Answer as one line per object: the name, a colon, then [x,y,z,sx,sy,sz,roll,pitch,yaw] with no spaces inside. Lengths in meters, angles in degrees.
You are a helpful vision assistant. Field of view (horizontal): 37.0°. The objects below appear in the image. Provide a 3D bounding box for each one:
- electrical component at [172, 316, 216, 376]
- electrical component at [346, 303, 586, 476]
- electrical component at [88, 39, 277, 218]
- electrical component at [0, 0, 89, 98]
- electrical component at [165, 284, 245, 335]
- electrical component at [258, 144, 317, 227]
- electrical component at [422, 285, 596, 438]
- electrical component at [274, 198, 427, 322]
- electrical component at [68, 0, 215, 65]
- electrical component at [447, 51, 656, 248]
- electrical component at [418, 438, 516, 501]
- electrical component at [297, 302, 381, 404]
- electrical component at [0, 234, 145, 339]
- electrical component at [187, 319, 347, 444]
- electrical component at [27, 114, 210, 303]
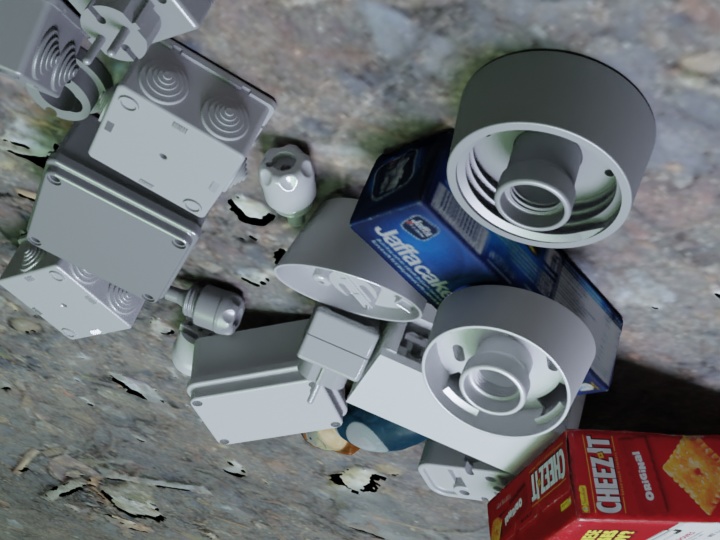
electrical component: [-0.135,0.061,0.894,0.040,0.040,0.046,21,142,0]
electrical component: [0.079,0.084,0.785,0.150,0.061,0.089,24,147,-4]
electrical component: [-0.112,-0.086,0.660,0.100,0.048,0.100,30,147,-12]
electrical component: [-0.209,-0.138,0.603,0.100,0.048,0.100,22,180,-2]
electrical component: [-0.123,0.027,0.842,0.061,0.035,0.035,19,147,9]
electrical component: [-0.044,-0.050,0.687,0.035,0.035,0.061,12,148,14]
electrical component: [0.088,0.052,0.644,0.099,0.064,0.099,14,133,16]
electrical component: [0.000,0.000,0.702,0.099,0.064,0.099,22,155,11]
electrical component: [-0.122,-0.136,0.566,0.066,0.076,0.047,-7,138,36]
electrical component: [0.098,-0.056,0.574,0.108,0.060,0.108,15,147,10]
electrical component: [0.102,0.148,0.867,0.095,0.059,0.053,2,142,27]
electrical component: [-0.021,0.060,0.774,0.047,0.065,0.076,24,106,-3]
electrical component: [-0.228,0.010,0.864,0.100,0.048,0.099,-12,135,39]
electrical component: [-0.072,0.090,0.854,0.113,0.057,0.078,-10,139,11]
electrical component: [-0.166,-0.041,0.748,0.109,0.056,0.108,28,147,-10]
